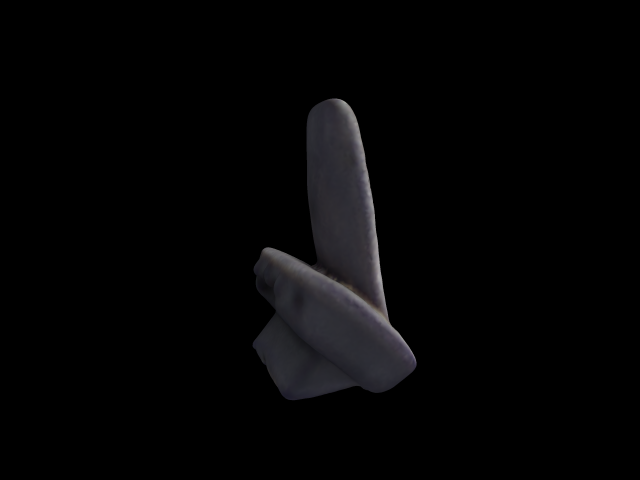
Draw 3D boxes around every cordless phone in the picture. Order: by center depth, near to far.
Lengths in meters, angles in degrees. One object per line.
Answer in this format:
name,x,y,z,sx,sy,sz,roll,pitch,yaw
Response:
cordless phone,0.004,0.001,0.400,0.094,0.185,0.147,-3,7,-22
